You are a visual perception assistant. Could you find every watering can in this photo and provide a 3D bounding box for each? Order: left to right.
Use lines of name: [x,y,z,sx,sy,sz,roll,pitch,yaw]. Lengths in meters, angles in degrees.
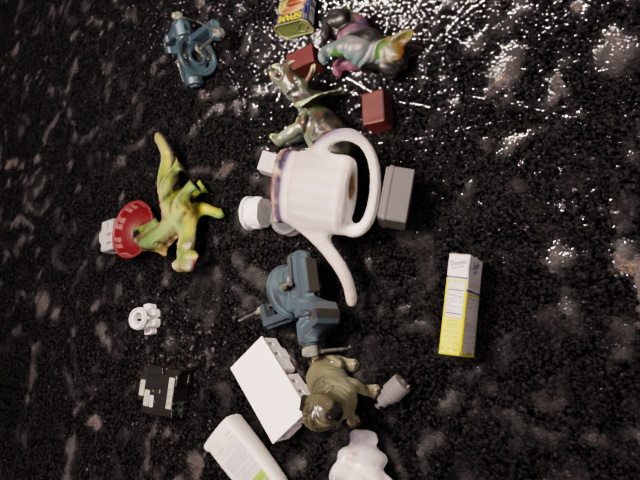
watering can: [0.003,-0.052,1.027,0.225,0.104,0.345,10,98,19]

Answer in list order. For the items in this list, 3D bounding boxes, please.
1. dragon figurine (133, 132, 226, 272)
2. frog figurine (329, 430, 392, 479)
dragon figurine: [-0.399,-0.079,1.324,0.242,0.120,0.417,-44,60,4]
frog figurine: [0.084,0.434,0.928,0.137,0.121,0.161,22,79,0]
